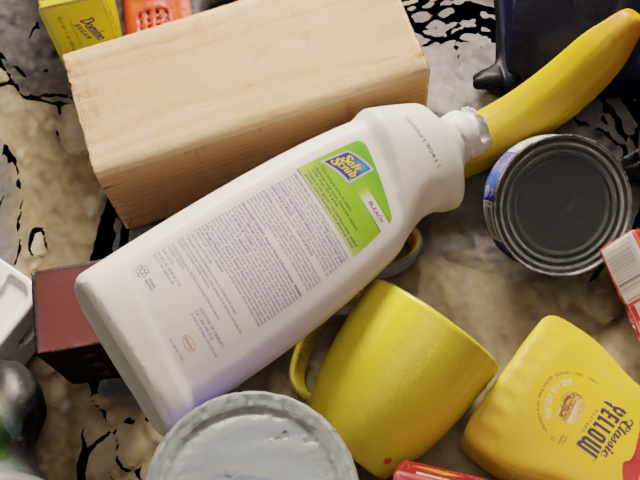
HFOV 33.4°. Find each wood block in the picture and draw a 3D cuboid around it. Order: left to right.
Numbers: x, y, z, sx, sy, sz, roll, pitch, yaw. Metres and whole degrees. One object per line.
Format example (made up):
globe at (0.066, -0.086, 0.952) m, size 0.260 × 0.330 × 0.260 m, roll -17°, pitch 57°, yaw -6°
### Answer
wood block at (-0.044, -0.091, 0.677) m, size 0.206 × 0.091 × 0.090 m, roll -18°, pitch 69°, yaw -4°

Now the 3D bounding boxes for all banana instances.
banana at (0.112, -0.077, 0.666) m, size 0.198 × 0.069 × 0.037 m, roll -25°, pitch 63°, yaw 10°

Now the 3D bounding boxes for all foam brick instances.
foam brick at (-0.135, 0.050, 0.636) m, size 0.053 × 0.078 × 0.051 m, roll -10°, pitch 69°, yaw 1°

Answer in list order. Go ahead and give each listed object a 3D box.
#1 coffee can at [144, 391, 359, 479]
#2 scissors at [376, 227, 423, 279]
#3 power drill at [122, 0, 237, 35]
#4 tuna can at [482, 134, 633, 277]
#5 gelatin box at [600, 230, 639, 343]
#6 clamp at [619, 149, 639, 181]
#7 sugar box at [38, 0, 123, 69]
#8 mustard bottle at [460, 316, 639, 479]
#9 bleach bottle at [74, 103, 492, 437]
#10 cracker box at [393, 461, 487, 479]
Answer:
coffee can at (-0.029, 0.145, 0.558) m, size 0.103 × 0.140 × 0.103 m, roll -1°, pitch 69°, yaw 3°
scissors at (-0.034, -0.009, 0.651) m, size 0.201 × 0.016 × 0.096 m, roll -1°, pitch 55°, yaw -20°
power drill at (-0.051, -0.208, 0.743) m, size 0.187 × 0.057 × 0.184 m, roll -9°, pitch 72°, yaw 3°
tuna can at (0.143, -0.022, 0.652) m, size 0.086 × 0.034 × 0.086 m, roll -1°, pitch 97°, yaw -6°
gelatin box at (0.211, 0.038, 0.627) m, size 0.073 × 0.030 × 0.089 m, roll -1°, pitch 63°, yaw -40°
clamp at (0.292, -0.097, 0.669) m, size 0.210 × 0.036 × 0.165 m, roll 13°, pitch 109°, yaw -7°
sugar box at (-0.172, -0.207, 0.729) m, size 0.048 × 0.093 × 0.176 m, roll -11°, pitch 69°, yaw -2°
mustard bottle at (0.181, 0.132, 0.596) m, size 0.192 × 0.058 × 0.096 m, roll 35°, pitch 69°, yaw 15°
bleach bottle at (-0.004, 0.001, 0.594) m, size 0.250 × 0.068 × 0.102 m, roll -31°, pitch 89°, yaw -19°
cracker box at (0.094, 0.234, 0.528) m, size 0.164 × 0.072 × 0.214 m, roll 13°, pitch 86°, yaw 7°
